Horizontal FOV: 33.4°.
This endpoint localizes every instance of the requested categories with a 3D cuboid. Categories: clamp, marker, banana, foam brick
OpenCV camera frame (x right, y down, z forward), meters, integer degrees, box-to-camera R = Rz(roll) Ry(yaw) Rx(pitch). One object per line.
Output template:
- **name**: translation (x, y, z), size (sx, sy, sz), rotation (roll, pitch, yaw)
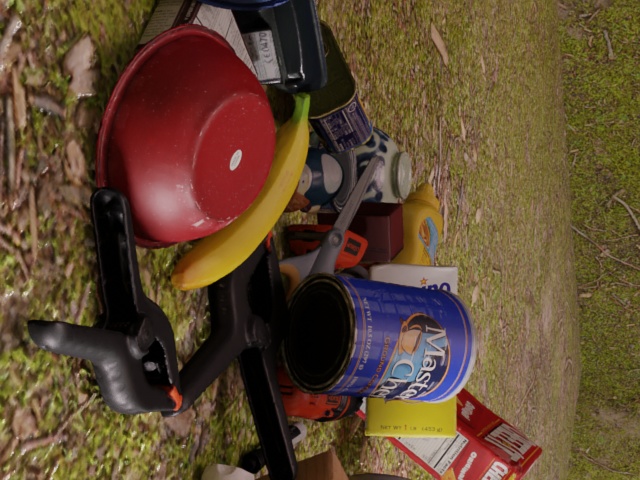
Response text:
- **clamp**: translation (-0.129, 0.051, 0.702), size (0.171, 0.039, 0.120), rotation (68, 36, -54)
- **marker**: translation (-0.041, 0.190, 0.978), size (0.121, 0.020, 0.020), rotation (-14, 104, -70)
- **banana**: translation (-0.058, -0.028, 0.854), size (0.197, 0.037, 0.069), rotation (-60, 148, -25)
- **foam brick**: translation (0.044, -0.009, 1.119), size (0.051, 0.078, 0.053), rotation (-42, 132, -65)
- **clamp**: translation (-0.057, 0.088, 0.871), size (0.164, 0.036, 0.210), rotation (51, 36, -40)

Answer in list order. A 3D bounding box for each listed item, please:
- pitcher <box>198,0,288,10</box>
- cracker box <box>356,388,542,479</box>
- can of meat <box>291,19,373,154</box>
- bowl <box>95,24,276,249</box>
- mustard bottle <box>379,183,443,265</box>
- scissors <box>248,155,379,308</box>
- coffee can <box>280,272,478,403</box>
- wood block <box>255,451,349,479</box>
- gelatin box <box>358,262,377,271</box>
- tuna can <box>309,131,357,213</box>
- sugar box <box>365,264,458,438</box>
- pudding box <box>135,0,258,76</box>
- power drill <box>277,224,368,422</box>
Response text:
- **pitcher**: translation (-0.035, -0.289, 0.777), size (0.149, 0.145, 0.242), rotation (47, 39, -38)
- **cracker box**: translation (0.136, 0.202, 1.192), size (0.072, 0.214, 0.164), rotation (-56, 163, 10)
- **can of meat**: translation (0.005, -0.140, 0.996), size (0.084, 0.057, 0.102), rotation (54, 12, -63)
- **bowl**: translation (-0.079, -0.064, 0.737), size (0.161, 0.055, 0.162), rotation (-36, 136, -45)
- **mustard bottle**: translation (0.102, 0.016, 1.217), size (0.096, 0.058, 0.191), rotation (64, 37, -51)
- **scissors**: translation (-0.006, 0.001, 0.967), size (0.096, 0.016, 0.201), rotation (20, 75, -26)
- **coffee can**: translation (0.051, 0.086, 0.924), size (0.140, 0.103, 0.103), rotation (10, 80, -36)
- **wood block**: translation (-0.011, 0.264, 0.821), size (0.206, 0.090, 0.091), rotation (-90, 155, -71)
- **gelatin box**: translation (0.068, 0.016, 1.256), size (0.073, 0.030, 0.089), rotation (64, 33, -51)
- **tuna can**: translation (0.009, -0.069, 1.083), size (0.086, 0.034, 0.086), rotation (1, 90, -70)
- **sugar box**: translation (0.094, 0.114, 1.099), size (0.048, 0.093, 0.176), rotation (93, -2, -81)
- **pudding box**: translation (-0.089, -0.132, 0.801), size (0.113, 0.039, 0.090), rotation (70, 29, -49)
- **power drill**: translation (0.007, 0.085, 1.050), size (0.184, 0.057, 0.187), rotation (27, 66, -68)
